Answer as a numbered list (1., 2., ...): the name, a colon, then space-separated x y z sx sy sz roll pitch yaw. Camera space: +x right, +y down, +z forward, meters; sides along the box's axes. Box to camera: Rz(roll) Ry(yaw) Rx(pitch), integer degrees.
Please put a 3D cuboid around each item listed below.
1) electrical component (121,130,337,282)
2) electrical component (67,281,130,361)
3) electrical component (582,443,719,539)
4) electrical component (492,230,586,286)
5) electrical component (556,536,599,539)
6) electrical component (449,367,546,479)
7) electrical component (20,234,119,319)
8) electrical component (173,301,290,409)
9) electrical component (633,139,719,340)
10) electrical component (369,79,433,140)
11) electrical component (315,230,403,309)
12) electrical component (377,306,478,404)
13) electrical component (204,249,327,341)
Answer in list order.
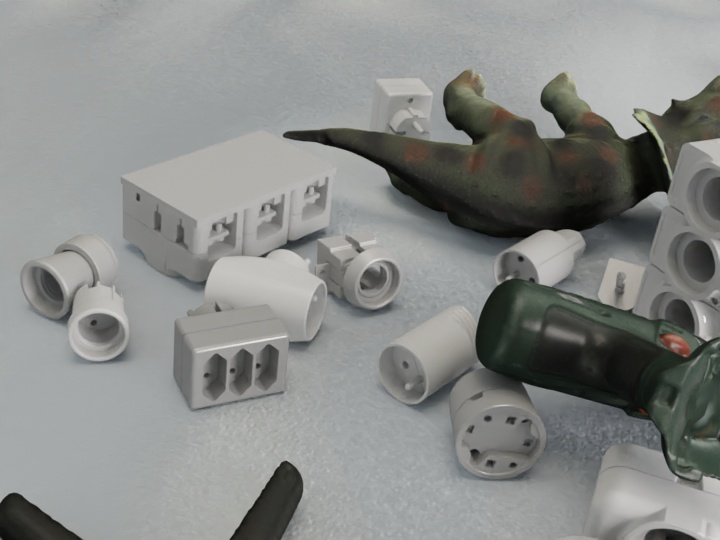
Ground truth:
1. electrical component: -0.103 -0.051 0.857 0.089 0.061 0.150 29 37 32
2. electrical component: -0.176 0.033 0.725 0.040 0.040 0.046 -1 27 -13
3. electrical component: 0.176 0.144 0.599 0.095 0.053 0.059 16 32 14
4. electrical component: 0.146 -0.008 0.856 0.043 0.043 0.081 29 37 32
5. electrical component: 0.159 0.165 0.540 0.138 0.073 0.052 14 32 11
6. electrical component: 0.083 0.093 0.665 0.055 0.055 0.047 3 27 -7
7. electrical component: -0.205 0.003 0.762 0.045 0.045 0.055 21 33 21
8. electrical component: -0.092 0.046 0.712 0.066 0.047 0.076 -9 34 -25
9. electrical component: 0.261 -0.010 0.778 0.062 0.150 0.089 -10 35 -29
10. electrical component: 0.045 -0.139 1.030 0.047 0.065 0.076 -5 33 -19
11. electrical component: 0.000 0.000 0.811 0.066 0.048 0.055 -12 28 -28
12. electrical component: 0.054 0.055 0.732 0.043 0.043 0.081 28 37 31
13. electrical component: -0.061 0.011 0.776 0.077 0.043 0.079 14 35 14
